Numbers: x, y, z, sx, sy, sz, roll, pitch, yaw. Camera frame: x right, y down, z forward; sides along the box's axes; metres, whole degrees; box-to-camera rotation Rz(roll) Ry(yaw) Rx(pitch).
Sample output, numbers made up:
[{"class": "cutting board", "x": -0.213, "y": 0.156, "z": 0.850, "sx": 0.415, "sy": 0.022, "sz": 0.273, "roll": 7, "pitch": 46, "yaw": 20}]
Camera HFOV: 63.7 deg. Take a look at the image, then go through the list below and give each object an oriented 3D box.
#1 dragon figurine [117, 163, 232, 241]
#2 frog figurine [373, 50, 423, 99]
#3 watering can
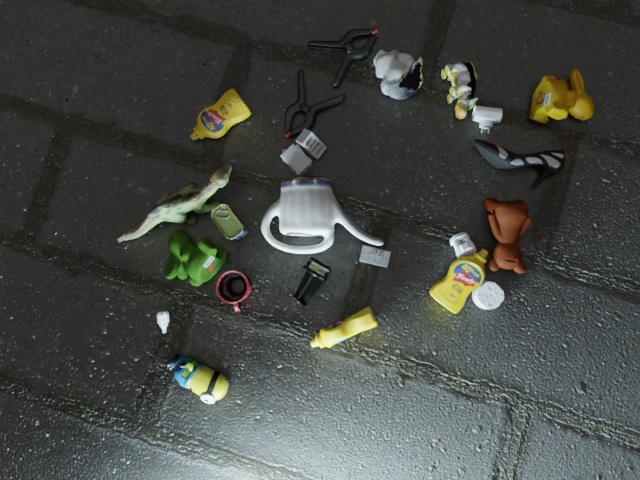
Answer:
[{"class": "dragon figurine", "x": -0.416, "y": -0.093, "z": 1.433, "sx": 0.411, "sy": 0.242, "sz": 0.122, "roll": -30, "pitch": 89, "yaw": -3}, {"class": "frog figurine", "x": 0.222, "y": -0.493, "z": 1.529, "sx": 0.161, "sy": 0.121, "sz": 0.137, "roll": 32, "pitch": 96, "yaw": 42}, {"class": "watering can", "x": 0.004, "y": -0.074, "z": 1.469, "sx": 0.347, "sy": 0.103, "sz": 0.226, "roll": -1, "pitch": 82, "yaw": 4}]
